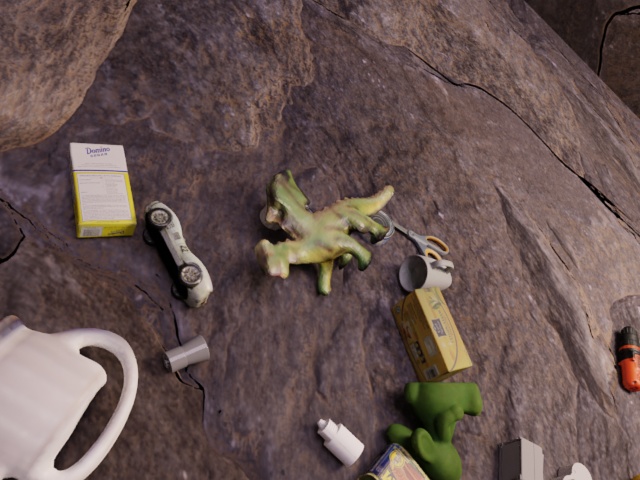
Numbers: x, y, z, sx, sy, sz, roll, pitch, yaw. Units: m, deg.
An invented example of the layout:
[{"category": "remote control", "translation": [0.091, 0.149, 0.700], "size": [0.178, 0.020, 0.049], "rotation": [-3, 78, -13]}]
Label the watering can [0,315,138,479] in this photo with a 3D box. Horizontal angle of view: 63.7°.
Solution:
[{"category": "watering can", "translation": [-0.379, 0.239, 0.629], "size": [0.224, 0.102, 0.356], "rotation": [32, 46, -6]}]

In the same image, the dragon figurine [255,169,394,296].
[{"category": "dragon figurine", "translation": [0.003, -0.052, 1.033], "size": [0.241, 0.120, 0.419], "rotation": [42, 46, -12]}]
